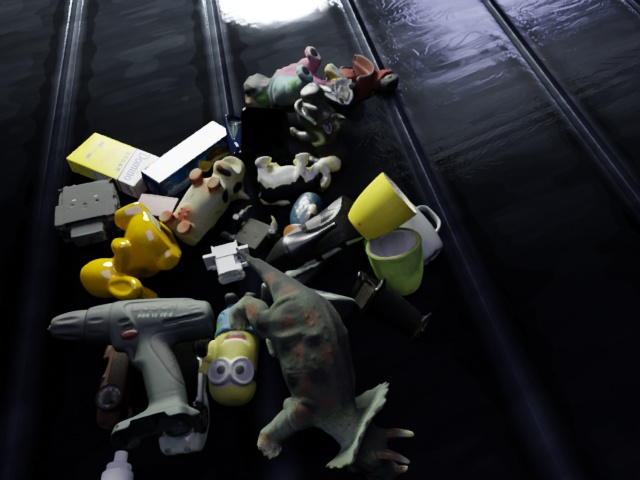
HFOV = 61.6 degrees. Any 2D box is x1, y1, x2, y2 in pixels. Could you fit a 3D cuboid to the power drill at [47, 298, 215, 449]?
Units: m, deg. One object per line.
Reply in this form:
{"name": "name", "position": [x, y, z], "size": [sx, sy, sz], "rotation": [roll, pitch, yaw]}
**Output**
{"name": "power drill", "position": [-0.255, 0.175, 0.745], "size": [0.232, 0.085, 0.207], "rotation": [-10, 48, -13]}

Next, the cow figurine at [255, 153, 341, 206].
{"name": "cow figurine", "position": [-0.039, -0.119, 1.059], "size": [0.167, 0.068, 0.098], "rotation": [-5, 82, 2]}

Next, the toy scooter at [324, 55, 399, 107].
{"name": "toy scooter", "position": [0.081, -0.379, 1.254], "size": [0.184, 0.075, 0.135], "rotation": [-18, 56, -15]}

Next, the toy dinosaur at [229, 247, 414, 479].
{"name": "toy dinosaur", "position": [-0.013, 0.156, 0.746], "size": [0.192, 0.131, 0.405], "rotation": [-29, 73, 27]}

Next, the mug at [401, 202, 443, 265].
{"name": "mug", "position": [0.176, -0.011, 0.975], "size": [0.109, 0.080, 0.107], "rotation": [-28, 66, -28]}

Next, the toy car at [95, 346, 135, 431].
{"name": "toy car", "position": [-0.307, 0.188, 0.825], "size": [0.053, 0.089, 0.202], "rotation": [-1, 54, -4]}

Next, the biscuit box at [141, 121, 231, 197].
{"name": "biscuit box", "position": [-0.269, -0.163, 1.110], "size": [0.063, 0.059, 0.203], "rotation": [33, 60, 24]}

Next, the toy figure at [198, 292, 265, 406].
{"name": "toy figure", "position": [-0.127, 0.169, 0.841], "size": [0.082, 0.089, 0.180], "rotation": [-17, 41, 14]}

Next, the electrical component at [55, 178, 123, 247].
{"name": "electrical component", "position": [-0.442, -0.050, 1.033], "size": [0.115, 0.058, 0.134], "rotation": [-15, 53, -7]}

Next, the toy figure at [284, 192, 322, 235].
{"name": "toy figure", "position": [-0.035, -0.022, 0.993], "size": [0.058, 0.064, 0.154], "rotation": [16, 54, 5]}

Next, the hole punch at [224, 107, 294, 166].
{"name": "hole punch", "position": [-0.132, -0.211, 1.111], "size": [0.142, 0.115, 0.092], "rotation": [-6, 8, -38]}

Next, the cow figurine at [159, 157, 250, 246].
{"name": "cow figurine", "position": [-0.204, -0.075, 1.018], "size": [0.086, 0.127, 0.195], "rotation": [24, 71, 20]}

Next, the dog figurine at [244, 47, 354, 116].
{"name": "dog figurine", "position": [-0.059, -0.306, 1.171], "size": [0.191, 0.219, 0.108], "rotation": [35, 51, -28]}

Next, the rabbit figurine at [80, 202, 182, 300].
{"name": "rabbit figurine", "position": [-0.331, 0.048, 0.939], "size": [0.173, 0.121, 0.162], "rotation": [-31, 66, -4]}

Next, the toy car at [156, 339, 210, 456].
{"name": "toy car", "position": [-0.206, 0.222, 0.819], "size": [0.074, 0.056, 0.202], "rotation": [-10, 52, 3]}

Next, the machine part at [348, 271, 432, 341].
{"name": "machine part", "position": [0.112, 0.112, 0.886], "size": [0.139, 0.084, 0.039], "rotation": [30, 33, 12]}

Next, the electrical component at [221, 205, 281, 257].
{"name": "electrical component", "position": [-0.125, -0.017, 1.004], "size": [0.102, 0.045, 0.078], "rotation": [27, 57, 21]}

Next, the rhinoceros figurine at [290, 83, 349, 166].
{"name": "rhinoceros figurine", "position": [0.001, -0.221, 1.072], "size": [0.112, 0.190, 0.073], "rotation": [21, 58, 40]}

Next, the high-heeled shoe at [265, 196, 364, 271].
{"name": "high-heeled shoe", "position": [-0.002, -0.003, 0.950], "size": [0.145, 0.248, 0.086], "rotation": [-34, 86, 19]}

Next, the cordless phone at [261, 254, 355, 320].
{"name": "cordless phone", "position": [0.005, 0.069, 0.905], "size": [0.147, 0.088, 0.184], "rotation": [8, 39, 33]}
